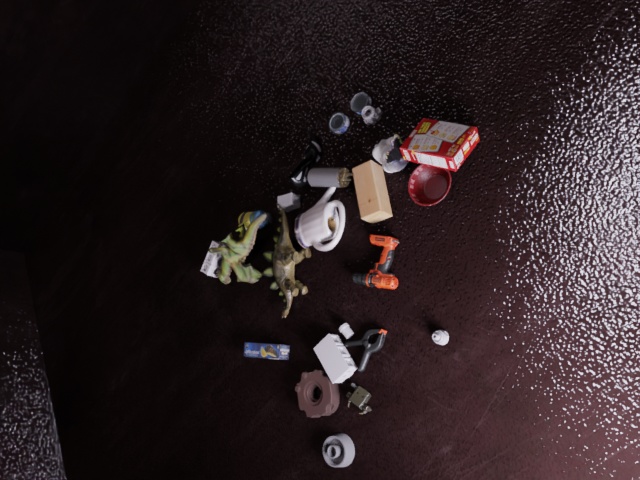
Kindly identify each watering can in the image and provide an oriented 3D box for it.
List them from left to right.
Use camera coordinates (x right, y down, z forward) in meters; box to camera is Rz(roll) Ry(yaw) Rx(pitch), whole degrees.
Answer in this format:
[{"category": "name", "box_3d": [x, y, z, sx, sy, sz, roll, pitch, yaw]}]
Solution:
[{"category": "watering can", "box_3d": [0.006, -0.103, 2.038, 0.222, 0.102, 0.355, -21, 52, 32]}]

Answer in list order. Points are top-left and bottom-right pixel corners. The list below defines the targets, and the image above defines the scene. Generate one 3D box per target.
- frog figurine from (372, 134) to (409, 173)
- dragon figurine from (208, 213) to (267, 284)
[{"category": "frog figurine", "box_3d": [0.262, -0.315, 1.913, 0.159, 0.123, 0.138, 171, 102, -74]}, {"category": "dragon figurine", "box_3d": [-0.325, 0.069, 2.222, 0.405, 0.124, 0.242, -29, 95, 31]}]
